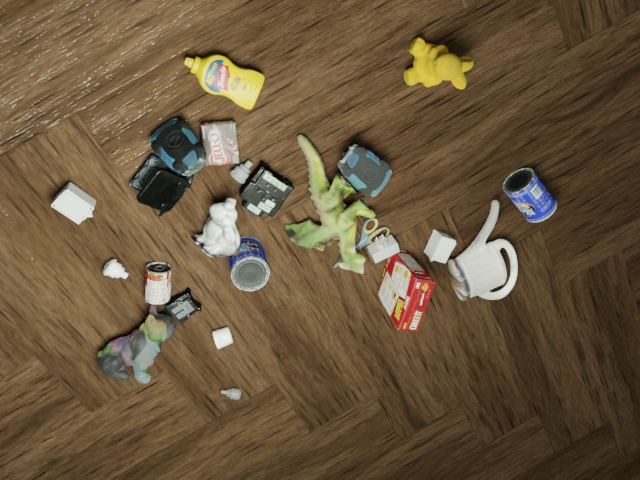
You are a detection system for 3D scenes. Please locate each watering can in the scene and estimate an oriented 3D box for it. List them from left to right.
[{"bbox_3d":[0.500,0.055,1.606,0.225,0.342,0.106,-23,25,-3],"label":"watering can"}]

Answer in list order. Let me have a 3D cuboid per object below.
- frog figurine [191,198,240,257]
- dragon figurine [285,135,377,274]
[{"bbox_3d":[-0.254,-0.039,1.370,0.122,0.158,0.139,27,10,-27],"label":"frog figurine"},{"bbox_3d":[0.004,-0.073,1.447,0.241,0.408,0.123,-42,8,11],"label":"dragon figurine"}]
